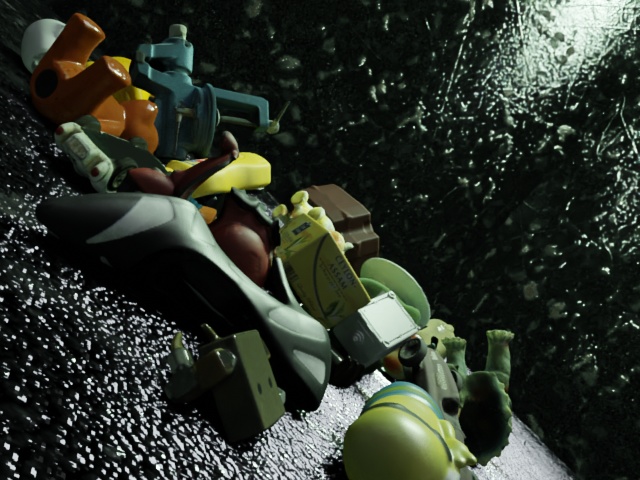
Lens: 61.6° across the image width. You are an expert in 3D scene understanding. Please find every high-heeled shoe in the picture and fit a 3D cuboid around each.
[{"bbox_3d":[-0.091,0.056,0.410,0.248,0.086,0.145,16,50,-41],"label":"high-heeled shoe"}]

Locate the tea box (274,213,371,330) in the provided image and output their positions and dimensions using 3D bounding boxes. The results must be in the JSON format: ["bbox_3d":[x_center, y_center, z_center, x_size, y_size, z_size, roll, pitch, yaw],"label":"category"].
[{"bbox_3d":[-0.009,0.032,0.651,0.098,0.068,0.170,58,-5,-16],"label":"tea box"}]

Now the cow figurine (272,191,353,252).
[{"bbox_3d":[-0.003,-0.001,0.827,0.098,0.068,0.168,52,-2,-39],"label":"cow figurine"}]

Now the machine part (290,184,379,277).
[{"bbox_3d":[0.023,0.014,0.979,0.202,0.087,0.200,46,-38,51],"label":"machine part"}]

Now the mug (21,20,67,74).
[{"bbox_3d":[-0.402,-0.287,0.820,0.080,0.109,0.107,48,11,-42],"label":"mug"}]

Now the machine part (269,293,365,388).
[{"bbox_3d":[-0.009,0.115,0.635,0.139,0.039,0.084,41,-6,28],"label":"machine part"}]

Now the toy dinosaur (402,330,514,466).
[{"bbox_3d":[0.239,0.264,0.819,0.131,0.192,0.404,-2,-35,25],"label":"toy dinosaur"}]

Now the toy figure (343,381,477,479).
[{"bbox_3d":[0.064,0.165,0.445,0.089,0.082,0.180,30,7,6],"label":"toy figure"}]

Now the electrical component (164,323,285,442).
[{"bbox_3d":[-0.059,0.089,0.351,0.102,0.045,0.078,0,70,-82],"label":"electrical component"}]

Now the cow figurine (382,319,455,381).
[{"bbox_3d":[0.176,0.192,0.945,0.086,0.127,0.195,41,33,27],"label":"cow figurine"}]

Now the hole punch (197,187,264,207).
[{"bbox_3d":[-0.177,-0.078,0.971,0.116,0.092,0.142,5,27,-31],"label":"hole punch"}]

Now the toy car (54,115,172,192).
[{"bbox_3d":[-0.222,-0.083,0.602,0.073,0.056,0.201,48,5,4],"label":"toy car"}]

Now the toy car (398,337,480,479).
[{"bbox_3d":[0.131,0.189,0.590,0.089,0.053,0.202,42,29,-20],"label":"toy car"}]

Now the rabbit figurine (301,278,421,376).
[{"bbox_3d":[0.049,0.126,0.795,0.159,0.121,0.170,36,-17,15],"label":"rabbit figurine"}]

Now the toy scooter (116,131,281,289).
[{"bbox_3d":[-0.105,-0.030,0.556,0.183,0.135,0.075,42,1,-19],"label":"toy scooter"}]

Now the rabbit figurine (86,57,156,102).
[{"bbox_3d":[-0.309,-0.215,0.879,0.173,0.122,0.162,62,11,14],"label":"rabbit figurine"}]

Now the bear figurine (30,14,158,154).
[{"bbox_3d":[-0.264,-0.173,0.702,0.120,0.132,0.195,56,15,23],"label":"bear figurine"}]

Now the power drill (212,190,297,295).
[{"bbox_3d":[-0.090,-0.001,0.850,0.208,0.086,0.231,39,0,36],"label":"power drill"}]

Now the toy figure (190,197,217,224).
[{"bbox_3d":[-0.131,-0.009,0.657,0.154,0.064,0.058,36,42,-20],"label":"toy figure"}]

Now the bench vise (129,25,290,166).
[{"bbox_3d":[-0.179,-0.221,0.859,0.240,0.223,0.129,4,-17,-27],"label":"bench vise"}]
